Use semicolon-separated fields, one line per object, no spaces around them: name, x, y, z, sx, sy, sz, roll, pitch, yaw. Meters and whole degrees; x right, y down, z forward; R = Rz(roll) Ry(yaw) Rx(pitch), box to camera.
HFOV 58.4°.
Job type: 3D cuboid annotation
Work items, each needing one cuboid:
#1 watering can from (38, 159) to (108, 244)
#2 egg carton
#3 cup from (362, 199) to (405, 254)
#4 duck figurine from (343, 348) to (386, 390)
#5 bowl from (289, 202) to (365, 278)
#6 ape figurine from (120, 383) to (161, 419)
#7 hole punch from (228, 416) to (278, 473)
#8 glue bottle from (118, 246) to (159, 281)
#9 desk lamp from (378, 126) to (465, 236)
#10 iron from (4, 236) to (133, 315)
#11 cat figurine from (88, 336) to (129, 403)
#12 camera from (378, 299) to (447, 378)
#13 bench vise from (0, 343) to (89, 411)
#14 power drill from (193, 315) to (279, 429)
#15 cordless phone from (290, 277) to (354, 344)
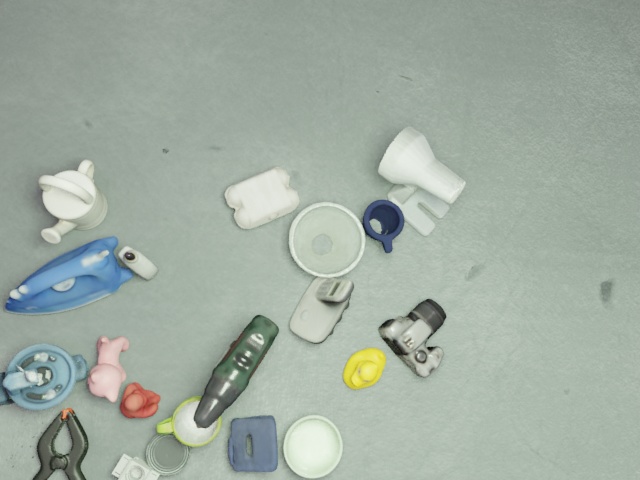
watering can;-0.491;-0.078;1.130;0.101;0.194;0.173;-2;80;-9
egg carton;-0.125;-0.091;1.255;0.150;0.069;0.107;-26;85;-12
cup;0.135;-0.023;1.272;0.092;0.095;0.118;-9;82;-10
duck figurine;0.101;0.275;1.219;0.105;0.086;0.077;-38;88;-13
bowl;0.012;0.004;1.258;0.167;0.074;0.167;2;80;-9
ape figurine;-0.362;0.321;1.133;0.076;0.092;0.078;-24;84;-12
hole punch;-0.134;0.413;1.154;0.101;0.091;0.109;-2;80;-9
glue bottle;-0.368;0.041;1.140;0.078;0.173;0.037;36;77;-1
desk lamp;0.217;-0.127;1.243;0.203;0.213;0.118;40;77;0
iron;-0.513;0.080;1.126;0.258;0.141;0.118;-25;85;-12
cat figurine;-0.419;0.251;1.123;0.067;0.117;0.128;0;80;-9
camera;0.223;0.205;1.243;0.137;0.100;0.143;-41;88;-13
bench vise;-0.548;0.272;1.046;0.207;0.219;0.121;-32;86;-13
power drill;-0.164;0.254;1.117;0.075;0.208;0.230;33;77;-2
cordless phone;0.011;0.140;1.177;0.094;0.185;0.148;29;77;-3
